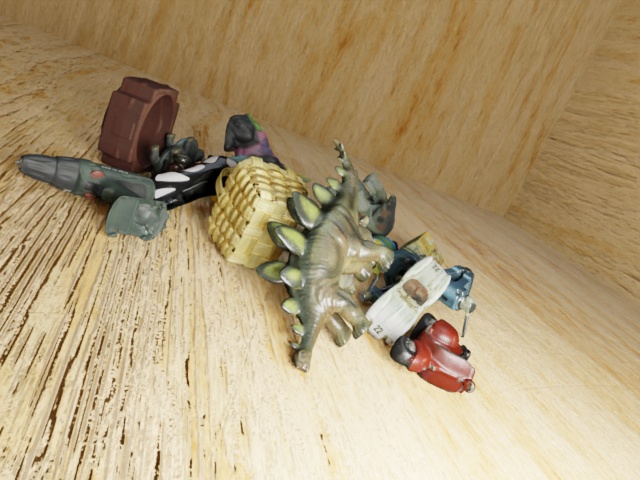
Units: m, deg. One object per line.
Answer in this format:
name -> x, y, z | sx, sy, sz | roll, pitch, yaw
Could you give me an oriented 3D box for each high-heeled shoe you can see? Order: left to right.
high-heeled shoe -> -0.232, -0.102, 1.114 | 0.249, 0.086, 0.145 | 8, 47, -19

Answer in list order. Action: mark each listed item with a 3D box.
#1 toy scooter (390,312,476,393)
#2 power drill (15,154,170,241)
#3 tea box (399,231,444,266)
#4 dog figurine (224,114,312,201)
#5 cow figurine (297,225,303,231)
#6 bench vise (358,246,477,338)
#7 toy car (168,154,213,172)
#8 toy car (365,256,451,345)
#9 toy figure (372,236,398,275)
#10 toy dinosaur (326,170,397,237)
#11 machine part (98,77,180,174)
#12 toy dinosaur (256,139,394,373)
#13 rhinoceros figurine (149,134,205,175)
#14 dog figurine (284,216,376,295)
toy scooter -> 0.200, 0.189, 0.875 | 0.135, 0.075, 0.184 | 30, 20, 21
power drill -> -0.370, -0.076, 0.916 | 0.208, 0.086, 0.232 | 27, 12, 39
tea box -> 0.261, 0.043, 1.381 | 0.098, 0.068, 0.169 | 61, 21, 4
dog figurine -> -0.122, -0.186, 1.269 | 0.219, 0.191, 0.108 | 12, 2, -8
cow figurine -> -0.002, -0.004, 1.197 | 0.195, 0.085, 0.127 | 17, 15, -39
bench vise -> 0.190, 0.100, 1.090 | 0.240, 0.128, 0.224 | -14, 46, -34
toy car -> -0.286, -0.150, 1.242 | 0.053, 0.089, 0.202 | 27, 15, 16
toy car -> 0.156, 0.106, 0.958 | 0.073, 0.056, 0.202 | 47, 58, 8
toy figure -> 0.115, 0.030, 1.218 | 0.082, 0.089, 0.180 | -15, 4, 38
toy dinosaur -> 0.125, -0.067, 1.356 | 0.192, 0.131, 0.405 | 53, -3, -22
machine part -> -0.405, -0.258, 1.207 | 0.087, 0.200, 0.201 | 23, 16, 3
toy dinosaur -> 0.016, 0.006, 0.870 | 0.198, 0.105, 0.471 | 34, 44, -14
rhinoceros figurine -> -0.331, -0.192, 1.276 | 0.073, 0.112, 0.190 | 6, 24, 11
dog figurine -> 0.022, 0.030, 0.970 | 0.121, 0.172, 0.190 | 18, 6, 19
